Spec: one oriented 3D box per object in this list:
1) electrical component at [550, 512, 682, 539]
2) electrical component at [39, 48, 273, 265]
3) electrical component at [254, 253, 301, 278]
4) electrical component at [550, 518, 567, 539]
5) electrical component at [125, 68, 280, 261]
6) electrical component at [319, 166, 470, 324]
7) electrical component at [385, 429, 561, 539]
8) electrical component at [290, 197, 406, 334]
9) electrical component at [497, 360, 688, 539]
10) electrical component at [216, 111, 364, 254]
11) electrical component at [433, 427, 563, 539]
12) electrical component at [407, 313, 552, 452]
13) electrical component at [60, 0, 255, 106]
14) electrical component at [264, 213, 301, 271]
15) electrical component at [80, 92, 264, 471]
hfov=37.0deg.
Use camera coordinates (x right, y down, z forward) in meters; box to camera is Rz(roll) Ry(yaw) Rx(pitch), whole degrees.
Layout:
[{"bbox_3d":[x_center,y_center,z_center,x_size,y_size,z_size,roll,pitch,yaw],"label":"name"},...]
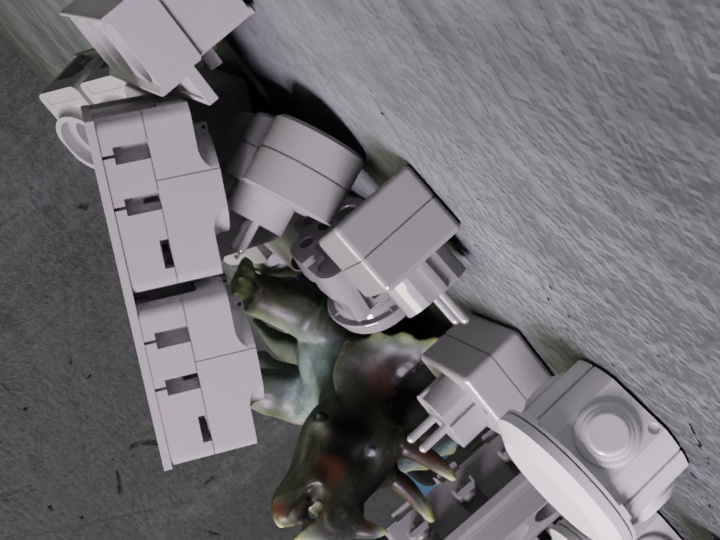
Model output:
[{"bbox_3d":[0.153,0.166,0.621,0.080,0.051,0.080,47,171,10],"label":"electrical component"},{"bbox_3d":[-0.146,-0.083,0.823,0.105,0.060,0.186,-3,135,43],"label":"electrical component"},{"bbox_3d":[-0.075,-0.020,0.913,0.055,0.055,0.047,42,173,35],"label":"electrical component"},{"bbox_3d":[0.149,0.194,0.726,0.042,0.064,0.081,43,170,38],"label":"electrical component"},{"bbox_3d":[-0.103,-0.073,0.702,0.109,0.056,0.108,33,138,61],"label":"electrical component"},{"bbox_3d":[0.025,-0.003,0.523,0.076,0.047,0.066,49,171,-3],"label":"electrical component"},{"bbox_3d":[0.082,0.163,0.725,0.063,0.121,0.078,46,171,31],"label":"electrical component"},{"bbox_3d":[0.000,0.000,0.628,0.078,0.058,0.057,38,164,49],"label":"electrical component"},{"bbox_3d":[0.106,0.085,0.497,0.080,0.051,0.080,47,171,10],"label":"electrical component"},{"bbox_3d":[-0.051,-0.043,0.592,0.052,0.073,0.138,29,179,-21],"label":"electrical component"},{"bbox_3d":[0.130,0.193,0.819,0.150,0.062,0.089,48,171,2],"label":"electrical component"},{"bbox_3d":[0.057,0.069,0.583,0.047,0.077,0.066,51,171,-17],"label":"electrical component"},{"bbox_3d":[-0.105,-0.130,0.547,0.078,0.063,0.121,52,170,-26],"label":"electrical component"},{"bbox_3d":[-0.054,-0.033,0.791,0.077,0.043,0.079,44,170,24],"label":"electrical component"},{"bbox_3d":[-0.103,0.000,0.597,0.105,0.060,0.186,-140,39,-70],"label":"electrical component"}]
